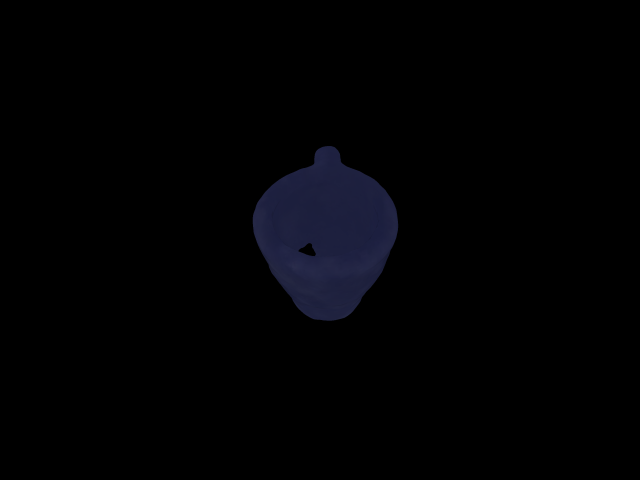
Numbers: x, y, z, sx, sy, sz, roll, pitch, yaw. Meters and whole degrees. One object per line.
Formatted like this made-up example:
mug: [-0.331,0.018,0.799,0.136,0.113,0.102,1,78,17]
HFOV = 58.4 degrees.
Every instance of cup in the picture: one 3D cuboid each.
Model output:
cup: [0.004,0.001,0.400,0.091,0.095,0.117,0,51,0]
